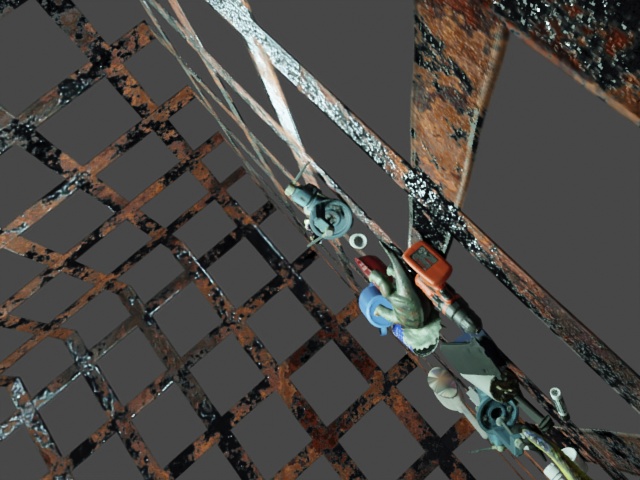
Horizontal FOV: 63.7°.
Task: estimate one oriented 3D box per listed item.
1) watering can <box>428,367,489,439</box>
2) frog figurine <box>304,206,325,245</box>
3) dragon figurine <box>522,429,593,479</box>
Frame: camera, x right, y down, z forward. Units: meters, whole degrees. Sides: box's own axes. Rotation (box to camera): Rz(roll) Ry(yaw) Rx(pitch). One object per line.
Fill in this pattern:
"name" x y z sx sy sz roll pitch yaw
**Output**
"watering can" 0.572 0.673 2.185 0.353 0.104 0.220 44 -9 48
"frog figurine" 0.005 -0.086 1.708 0.121 0.163 0.135 -26 -51 28
"dragon figurine" 0.625 0.572 1.086 0.239 0.122 0.417 44 1 -42
